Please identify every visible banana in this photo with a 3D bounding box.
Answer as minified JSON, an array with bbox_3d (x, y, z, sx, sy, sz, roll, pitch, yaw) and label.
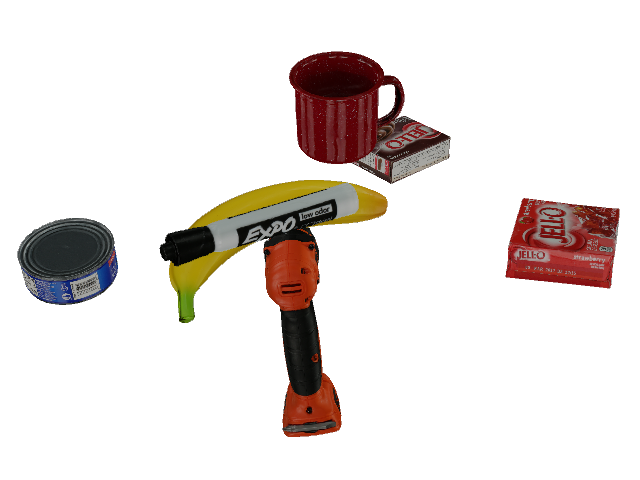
[{"bbox_3d":[-0.041,-0.007,0.806,0.197,0.069,0.037,-30,-11,-26],"label":"banana"}]

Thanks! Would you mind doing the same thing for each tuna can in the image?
[{"bbox_3d":[-0.227,0.019,0.963,0.086,0.034,0.086,-1,39,1],"label":"tuna can"}]

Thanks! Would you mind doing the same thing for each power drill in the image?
[{"bbox_3d":[-0.020,0.081,1.037,0.057,0.187,0.184,-8,16,3],"label":"power drill"}]

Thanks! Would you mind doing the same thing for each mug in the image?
[{"bbox_3d":[0.028,-0.133,1.067,0.117,0.081,0.093,-13,41,-14],"label":"mug"}]

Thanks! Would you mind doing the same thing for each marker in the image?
[{"bbox_3d":[-0.034,-0.009,0.605,0.120,0.020,0.020,-17,7,-25],"label":"marker"}]

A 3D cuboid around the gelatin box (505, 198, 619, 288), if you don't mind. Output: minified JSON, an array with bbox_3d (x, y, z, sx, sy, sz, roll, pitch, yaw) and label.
[{"bbox_3d":[0.177,0.000,0.775,0.073,0.030,0.089,7,25,16],"label":"gelatin box"}]

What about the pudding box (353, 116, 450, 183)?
[{"bbox_3d":[0.105,-0.124,1.438,0.113,0.039,0.090,-27,39,-31],"label":"pudding box"}]
